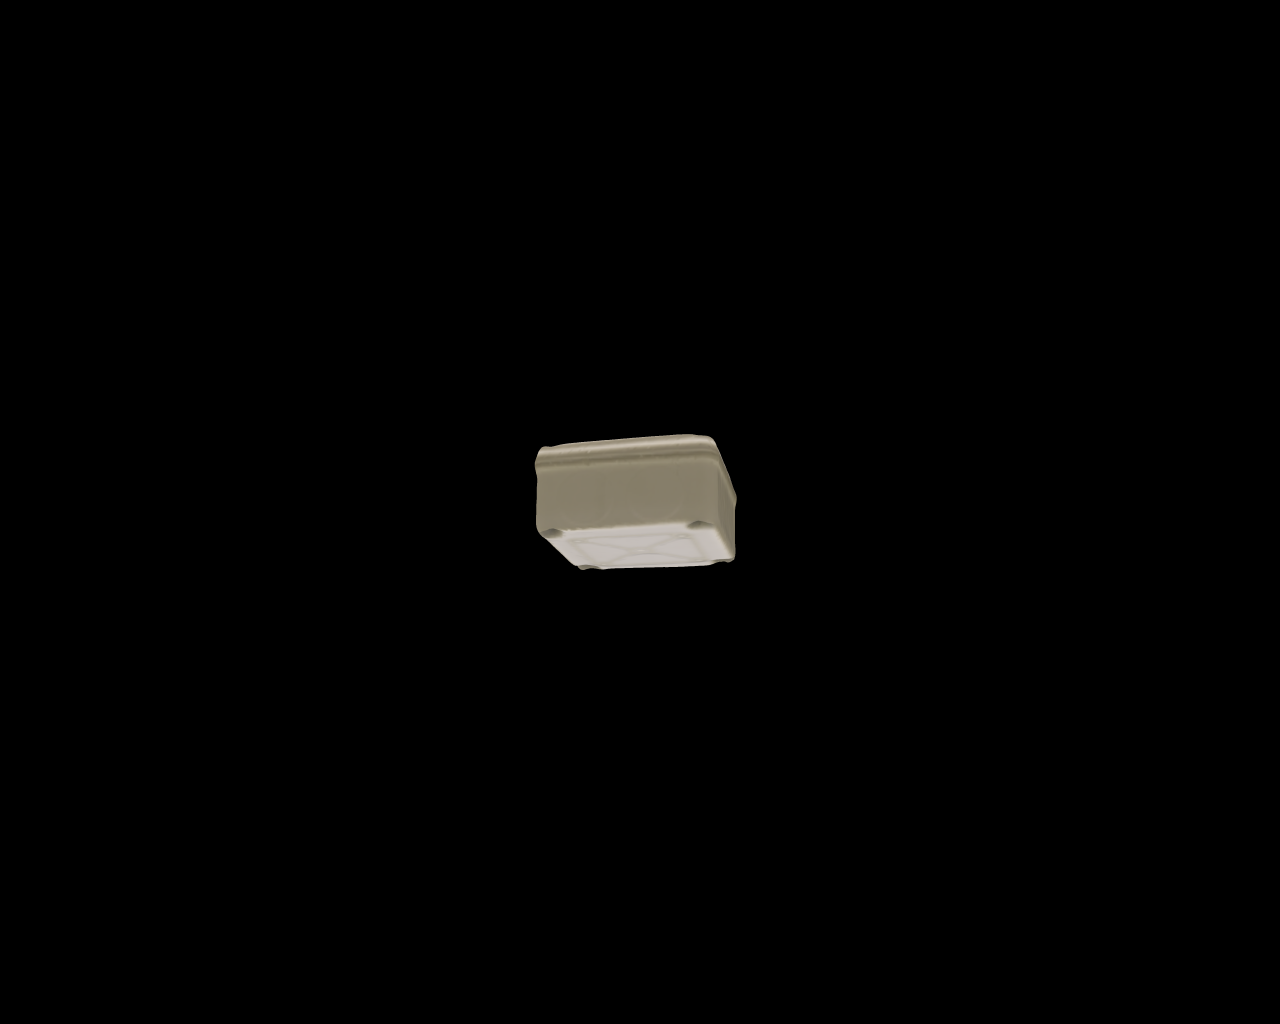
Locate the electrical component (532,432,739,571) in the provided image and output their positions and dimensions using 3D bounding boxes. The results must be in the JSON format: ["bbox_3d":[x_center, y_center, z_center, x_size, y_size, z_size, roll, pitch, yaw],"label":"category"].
[{"bbox_3d":[0.001,-0.003,0.650,0.109,0.056,0.108,-3,-16,11],"label":"electrical component"}]
